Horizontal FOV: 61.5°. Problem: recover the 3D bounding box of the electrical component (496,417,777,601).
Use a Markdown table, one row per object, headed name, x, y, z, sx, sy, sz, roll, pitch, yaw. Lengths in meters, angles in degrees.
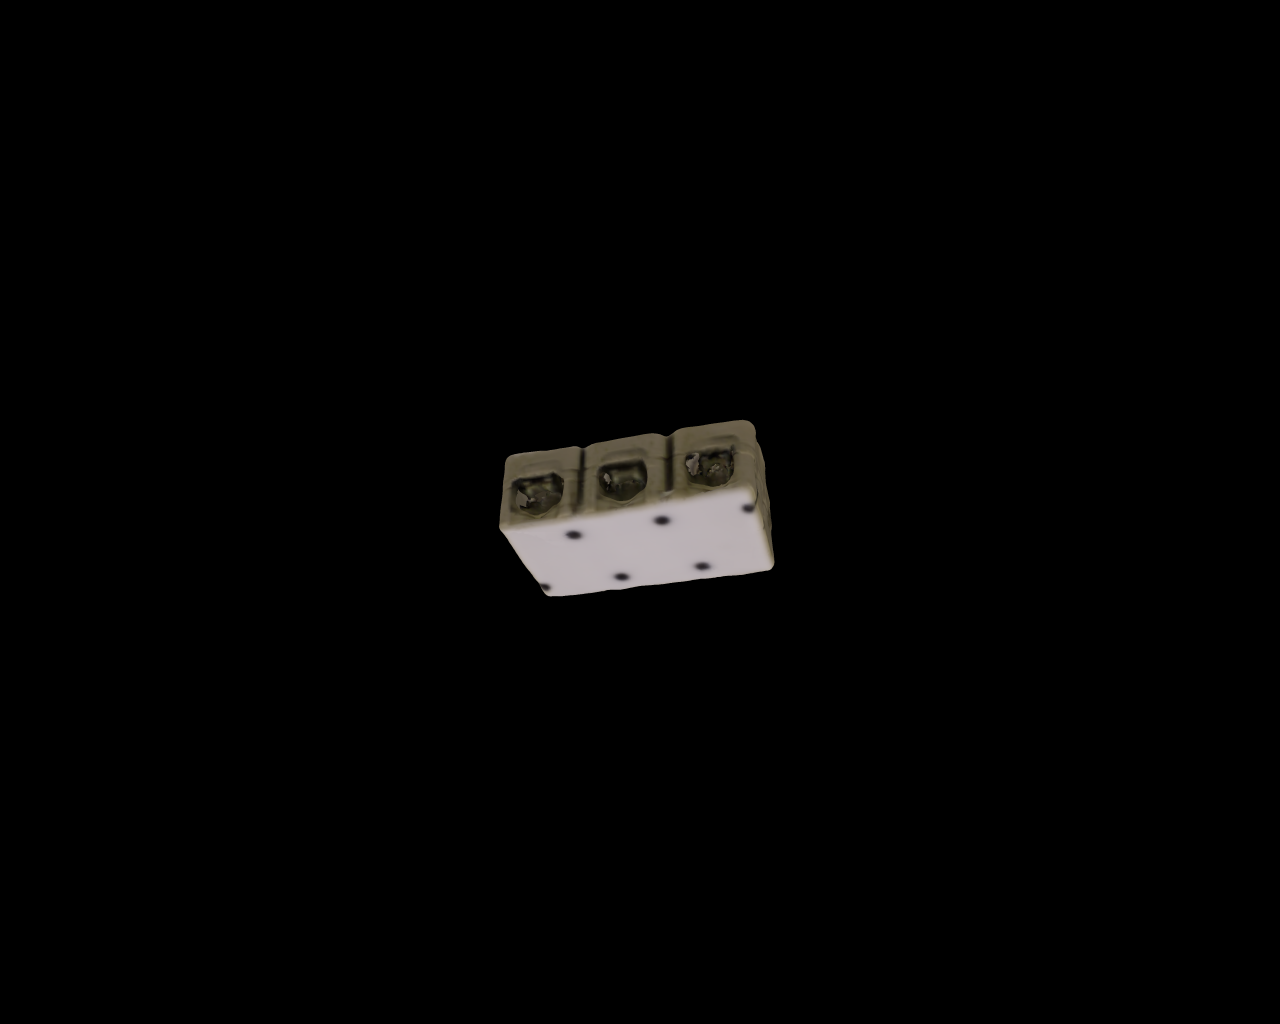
| name | x | y | z | sx | sy | sz | roll | pitch | yaw |
| --- | --- | --- | --- | --- | --- | --- | --- | --- | --- |
| electrical component | 0.001 | -0.003 | 0.650 | 0.150 | 0.062 | 0.089 | -8 | -35 | 11 |
